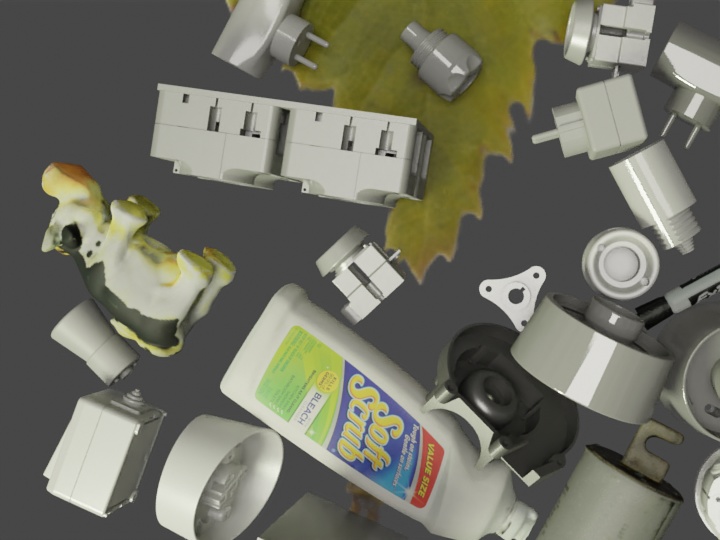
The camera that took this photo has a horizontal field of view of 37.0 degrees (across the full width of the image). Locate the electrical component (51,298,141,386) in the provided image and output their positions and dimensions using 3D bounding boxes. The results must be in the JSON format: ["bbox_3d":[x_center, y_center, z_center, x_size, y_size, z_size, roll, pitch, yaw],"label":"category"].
[{"bbox_3d":[-0.208,0.060,0.860,0.065,0.044,0.044,45,98,2],"label":"electrical component"}]

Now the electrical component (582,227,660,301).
[{"bbox_3d":[0.190,-0.004,0.782,0.055,0.047,0.055,0,91,10],"label":"electrical component"}]

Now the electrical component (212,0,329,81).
[{"bbox_3d":[-0.062,-0.182,0.827,0.079,0.044,0.077,30,96,9],"label":"electrical component"}]

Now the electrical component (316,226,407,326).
[{"bbox_3d":[0.000,0.000,0.819,0.066,0.048,0.055,-43,91,8],"label":"electrical component"}]

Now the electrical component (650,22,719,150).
[{"bbox_3d":[0.245,-0.126,0.773,0.077,0.043,0.079,29,97,9],"label":"electrical component"}]

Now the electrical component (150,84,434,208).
[{"bbox_3d":[-0.047,-0.088,0.795,0.186,0.105,0.060,9,92,10],"label":"electrical component"}]

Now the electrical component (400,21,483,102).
[{"bbox_3d":[0.058,-0.160,0.806,0.062,0.043,0.043,43,98,8],"label":"electrical component"}]

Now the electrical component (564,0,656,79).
[{"bbox_3d":[0.180,-0.171,0.783,0.055,0.048,0.066,9,93,3],"label":"electrical component"}]

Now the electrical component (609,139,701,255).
[{"bbox_3d":[0.218,-0.049,0.776,0.043,0.043,0.081,-28,91,10],"label":"electrical component"}]

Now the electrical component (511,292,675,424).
[{"bbox_3d":[0.167,0.054,0.753,0.108,0.108,0.060,27,103,9],"label":"electrical component"}]

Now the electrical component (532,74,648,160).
[{"bbox_3d":[0.162,-0.104,0.777,0.077,0.066,0.047,-15,88,10],"label":"electrical component"}]

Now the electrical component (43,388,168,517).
[{"bbox_3d":[-0.200,0.135,0.848,0.061,0.062,0.096,22,95,9],"label":"electrical component"}]

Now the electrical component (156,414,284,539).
[{"bbox_3d":[-0.108,0.159,0.816,0.064,0.099,0.099,17,94,16],"label":"electrical component"}]

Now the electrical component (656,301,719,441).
[{"bbox_3d":[0.267,0.075,0.774,0.099,0.064,0.099,0,97,-2],"label":"electrical component"}]

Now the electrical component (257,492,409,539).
[{"bbox_3d":[-0.026,0.220,0.773,0.089,0.150,0.061,22,94,9],"label":"electrical component"}]

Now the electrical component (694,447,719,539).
[{"bbox_3d":[0.282,0.163,0.766,0.080,0.051,0.080,0,91,10],"label":"electrical component"}]
